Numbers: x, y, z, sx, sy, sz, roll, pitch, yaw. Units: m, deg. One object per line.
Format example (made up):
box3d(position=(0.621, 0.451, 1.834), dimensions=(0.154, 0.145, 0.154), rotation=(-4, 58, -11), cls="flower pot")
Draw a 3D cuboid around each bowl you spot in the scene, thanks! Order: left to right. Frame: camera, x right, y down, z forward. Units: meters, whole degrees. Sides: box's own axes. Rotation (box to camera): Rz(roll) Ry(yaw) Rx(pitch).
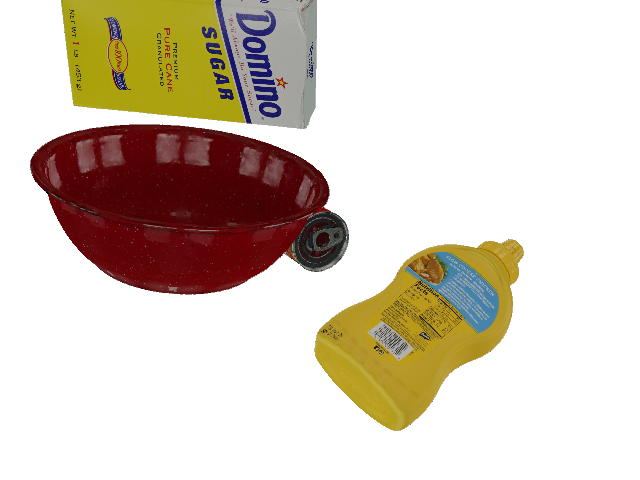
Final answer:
box3d(position=(-0.078, -0.014, 0.590), dimensions=(0.162, 0.055, 0.162), rotation=(7, 22, -3), cls="bowl")

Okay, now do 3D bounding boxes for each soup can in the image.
box3d(position=(-0.023, -0.014, 1.178), dimensions=(0.068, 0.068, 0.102), rotation=(0, 18, -30), cls="soup can")

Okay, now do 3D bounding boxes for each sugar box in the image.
box3d(position=(-0.092, -0.136, 0.763), dimensions=(0.176, 0.093, 0.048), rotation=(7, 34, 11), cls="sugar box")

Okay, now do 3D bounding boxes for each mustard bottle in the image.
box3d(position=(0.093, 0.057, 0.835), dimensions=(0.191, 0.096, 0.058), rotation=(-37, -26, -27), cls="mustard bottle")
